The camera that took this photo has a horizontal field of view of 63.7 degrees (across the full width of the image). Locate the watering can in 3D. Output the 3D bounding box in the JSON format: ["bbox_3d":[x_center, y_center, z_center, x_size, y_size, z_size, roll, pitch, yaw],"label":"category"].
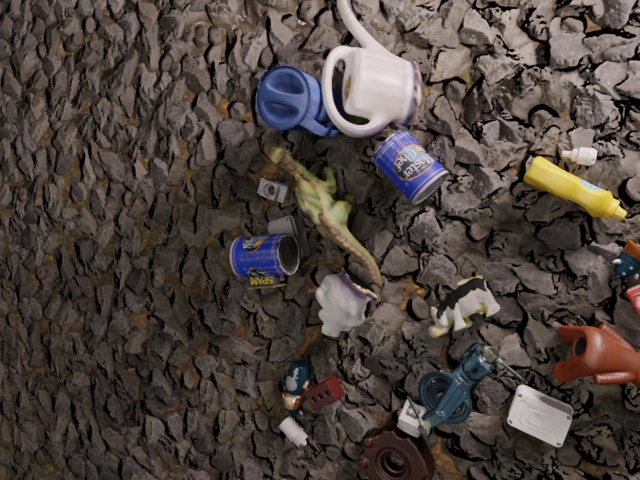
[{"bbox_3d":[0.117,-0.377,1.130,0.224,0.102,0.353,9,72,-14],"label":"watering can"}]

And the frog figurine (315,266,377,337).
[{"bbox_3d":[0.044,0.161,1.238,0.137,0.123,0.158,37,98,-1],"label":"frog figurine"}]

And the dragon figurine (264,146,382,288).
[{"bbox_3d":[0.004,-0.059,1.178,0.121,0.243,0.414,-39,75,20],"label":"dragon figurine"}]
